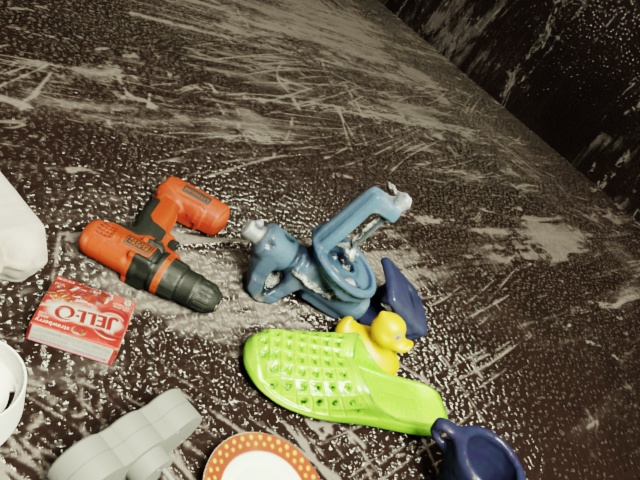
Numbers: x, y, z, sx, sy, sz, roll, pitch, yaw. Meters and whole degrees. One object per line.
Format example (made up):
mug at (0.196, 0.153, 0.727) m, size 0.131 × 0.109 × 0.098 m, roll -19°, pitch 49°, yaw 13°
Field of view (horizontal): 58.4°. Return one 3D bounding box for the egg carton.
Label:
egg carton at (-0.359, -0.014, 0.597) m, size 0.150 × 0.069 × 0.107 m, roll 44°, pitch 33°, yaw 17°

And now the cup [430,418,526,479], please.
cup at (0.158, 0.264, 0.648) m, size 0.117 × 0.095 × 0.092 m, roll 40°, pitch 32°, yaw 12°

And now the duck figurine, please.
duck figurine at (0.076, 0.130, 0.770) m, size 0.104 × 0.086 × 0.078 m, roll 35°, pitch 31°, yaw 4°

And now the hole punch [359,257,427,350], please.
hole punch at (0.117, 0.092, 0.853) m, size 0.101 × 0.091 × 0.108 m, roll 21°, pitch 33°, yaw -18°

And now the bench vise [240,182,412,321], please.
bench vise at (0.011, 0.011, 0.747) m, size 0.208 × 0.219 × 0.121 m, roll 9°, pitch 38°, yaw -33°
